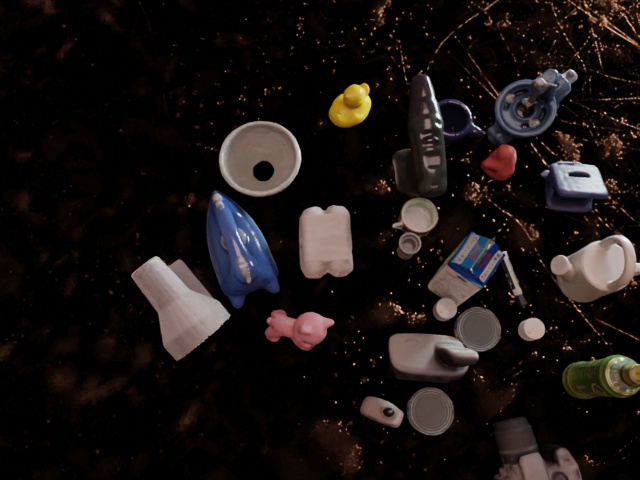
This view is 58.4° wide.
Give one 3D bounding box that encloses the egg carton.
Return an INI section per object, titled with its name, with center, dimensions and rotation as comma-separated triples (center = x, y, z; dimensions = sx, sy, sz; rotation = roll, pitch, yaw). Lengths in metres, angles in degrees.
[egg carton]
center = 0.011, 0.004, 1.150
dimensions = 0.107, 0.069, 0.150
rotation = -3, 74, -2

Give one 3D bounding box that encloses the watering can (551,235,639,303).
[watering can]
center = 0.527, 0.055, 1.082
dimensions = 0.173, 0.194, 0.101
rotation = -21, 75, -7

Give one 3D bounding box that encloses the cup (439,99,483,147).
[cup]
center = 0.280, -0.232, 1.212
dimensions = 0.117, 0.095, 0.092
rotation = 24, 75, 6

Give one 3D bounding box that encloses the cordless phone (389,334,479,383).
[cordless phone]
center = 0.203, 0.207, 1.036
dimensions = 0.147, 0.185, 0.094
rotation = 0, 74, -1

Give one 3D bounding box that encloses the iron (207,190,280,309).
[iron]
center = -0.170, -0.006, 1.112
dimensions = 0.119, 0.141, 0.258
rotation = -23, 75, -7

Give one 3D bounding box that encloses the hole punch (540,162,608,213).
[hole punch]
center = 0.526, -0.118, 1.186
dimensions = 0.108, 0.091, 0.101
rotation = 3, 74, 0

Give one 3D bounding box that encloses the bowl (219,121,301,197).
[bowl]
center = -0.122, -0.157, 1.192
dimensions = 0.167, 0.075, 0.167
rotation = 0, 74, -1

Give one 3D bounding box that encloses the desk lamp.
[desk lamp]
center = -0.255, 0.118, 1.036
dimensions = 0.118, 0.213, 0.203
rotation = -40, 78, -11

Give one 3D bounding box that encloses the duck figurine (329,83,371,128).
[duck figurine]
center = 0.066, -0.296, 1.230
dimensions = 0.105, 0.086, 0.077
rotation = -38, 78, -11

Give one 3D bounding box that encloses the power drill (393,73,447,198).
[power drill]
center = 0.197, -0.181, 1.136
dimensions = 0.075, 0.208, 0.229
rotation = -6, 74, -3

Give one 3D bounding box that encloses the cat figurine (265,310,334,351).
[cat figurine]
center = -0.041, 0.165, 1.077
dimensions = 0.127, 0.118, 0.067
rotation = 13, 74, 3

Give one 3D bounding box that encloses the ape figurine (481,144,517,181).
[ape figurine]
center = 0.380, -0.170, 1.198
dimensions = 0.078, 0.092, 0.076
rotation = -12, 74, -5

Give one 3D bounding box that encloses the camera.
[camera]
center = 0.380, 0.389, 1.030
dimensions = 0.143, 0.101, 0.137
rotation = -12, 74, -5

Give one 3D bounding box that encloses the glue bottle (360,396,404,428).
[glue bottle]
center = 0.115, 0.305, 1.011
dimensions = 0.078, 0.173, 0.037
rotation = 23, 75, 6

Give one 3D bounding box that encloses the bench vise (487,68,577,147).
[bench vise]
center = 0.443, -0.305, 1.172
dimensions = 0.121, 0.220, 0.207
rotation = 34, 76, 9
